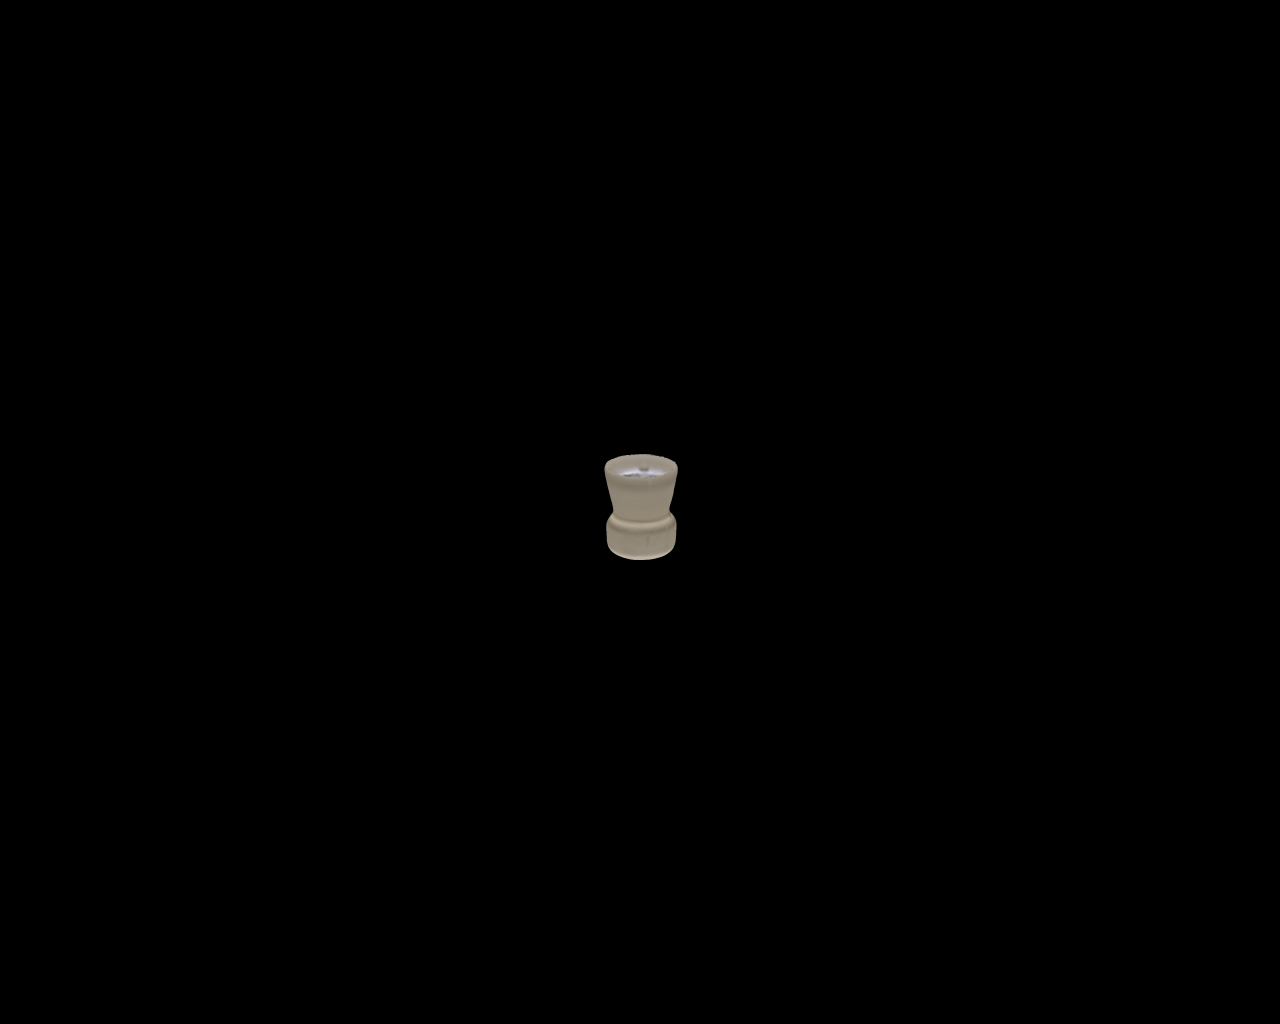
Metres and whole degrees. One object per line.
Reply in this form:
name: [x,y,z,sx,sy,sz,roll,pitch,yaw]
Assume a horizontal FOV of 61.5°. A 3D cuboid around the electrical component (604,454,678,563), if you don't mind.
electrical component: [0.001,-0.003,0.650,0.045,0.055,0.045,0,21,0]
